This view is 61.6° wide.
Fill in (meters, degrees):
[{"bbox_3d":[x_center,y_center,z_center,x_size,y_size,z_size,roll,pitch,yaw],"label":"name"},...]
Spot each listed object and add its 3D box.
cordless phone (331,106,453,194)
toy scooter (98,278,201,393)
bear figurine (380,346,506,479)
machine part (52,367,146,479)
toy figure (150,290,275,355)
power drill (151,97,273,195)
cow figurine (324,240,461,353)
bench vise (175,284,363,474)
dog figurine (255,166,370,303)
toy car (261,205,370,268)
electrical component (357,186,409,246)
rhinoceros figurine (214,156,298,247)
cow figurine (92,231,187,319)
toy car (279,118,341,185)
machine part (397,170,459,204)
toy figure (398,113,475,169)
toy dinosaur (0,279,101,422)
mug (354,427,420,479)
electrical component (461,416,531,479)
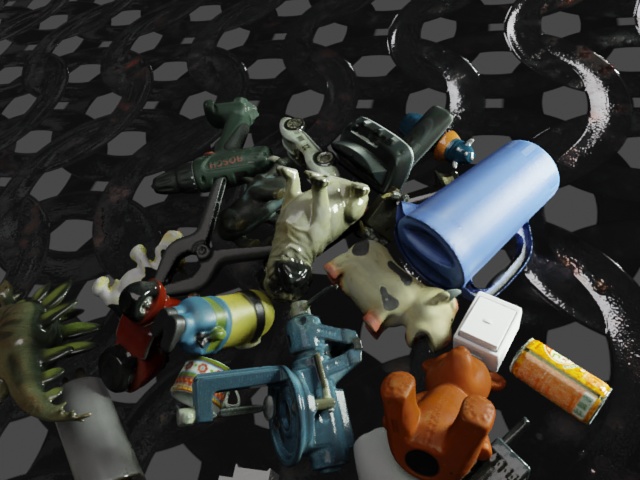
[{"bbox_3d":[0.124,-0.179,0.924,0.184,0.088,0.147,-46,56,-4],"label":"cordless phone"},{"bbox_3d":[-0.235,0.131,0.772,0.075,0.183,0.135,31,22,26],"label":"toy scooter"},{"bbox_3d":[0.151,0.174,0.617,0.120,0.131,0.196,15,33,25],"label":"bear figurine"},{"bbox_3d":[-0.300,0.268,0.716,0.079,0.079,0.243,-33,54,-12],"label":"machine part"},{"bbox_3d":[-0.138,0.113,0.742,0.089,0.180,0.082,-39,63,27],"label":"toy figure"},{"bbox_3d":[-0.202,-0.180,1.037,0.232,0.085,0.207,-5,48,8],"label":"power drill"},{"bbox_3d":[0.109,0.077,0.756,0.127,0.085,0.195,-39,65,-4],"label":"cow figurine"},{"bbox_3d":[-0.056,0.180,0.668,0.240,0.129,0.223,-1,74,-23],"label":"bench vise"},{"bbox_3d":[-0.005,-0.003,0.809,0.172,0.190,0.121,4,12,-35],"label":"dog figurine"},{"bbox_3d":[-0.004,-0.008,0.874,0.202,0.053,0.089,-34,50,-12],"label":"toy car"},{"bbox_3d":[0.100,-0.031,0.831,0.102,0.078,0.045,-47,23,0],"label":"electrical component"},{"bbox_3d":[-0.103,-0.067,0.935,0.112,0.073,0.190,24,63,40],"label":"rhinoceros figurine"},{"bbox_3d":[-0.274,0.059,0.876,0.098,0.068,0.167,38,72,28],"label":"cow figurine"},{"bbox_3d":[-0.020,-0.150,0.971,0.056,0.073,0.202,-30,52,-10],"label":"toy car"},{"bbox_3d":[0.176,-0.069,0.886,0.139,0.039,0.084,-19,59,-3],"label":"machine part"},{"bbox_3d":[0.209,-0.174,0.944,0.155,0.064,0.058,39,32,29],"label":"toy figure"},{"bbox_3d":[-0.432,0.154,0.783,0.198,0.104,0.472,-33,36,-17],"label":"toy dinosaur"},{"bbox_3d":[0.092,0.268,0.621,0.109,0.080,0.107,-29,45,-6],"label":"mug"},{"bbox_3d":[0.206,0.259,0.604,0.119,0.074,0.048,-34,52,-16],"label":"electrical component"}]
